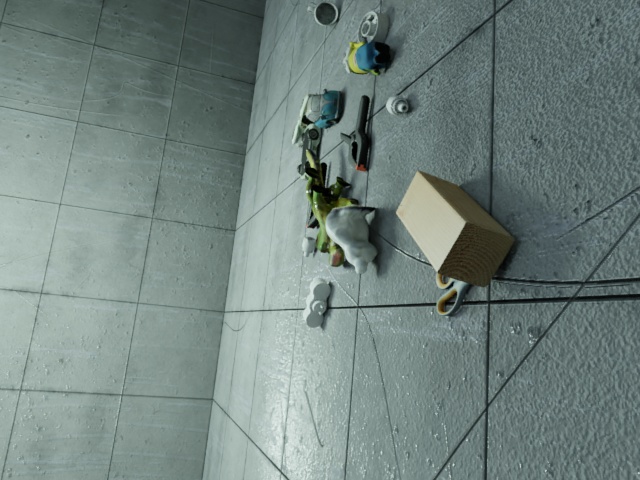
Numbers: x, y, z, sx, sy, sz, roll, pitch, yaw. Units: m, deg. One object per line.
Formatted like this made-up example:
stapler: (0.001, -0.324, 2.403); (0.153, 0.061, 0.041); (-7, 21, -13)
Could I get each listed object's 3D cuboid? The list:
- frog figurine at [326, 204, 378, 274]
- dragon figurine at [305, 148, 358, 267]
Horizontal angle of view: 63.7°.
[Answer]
frog figurine: (0.076, 0.001, 1.213); (0.137, 0.122, 0.160); (18, -110, -75)
dragon figurine: (0.004, -0.074, 1.475); (0.419, 0.122, 0.237); (-111, 27, -53)
